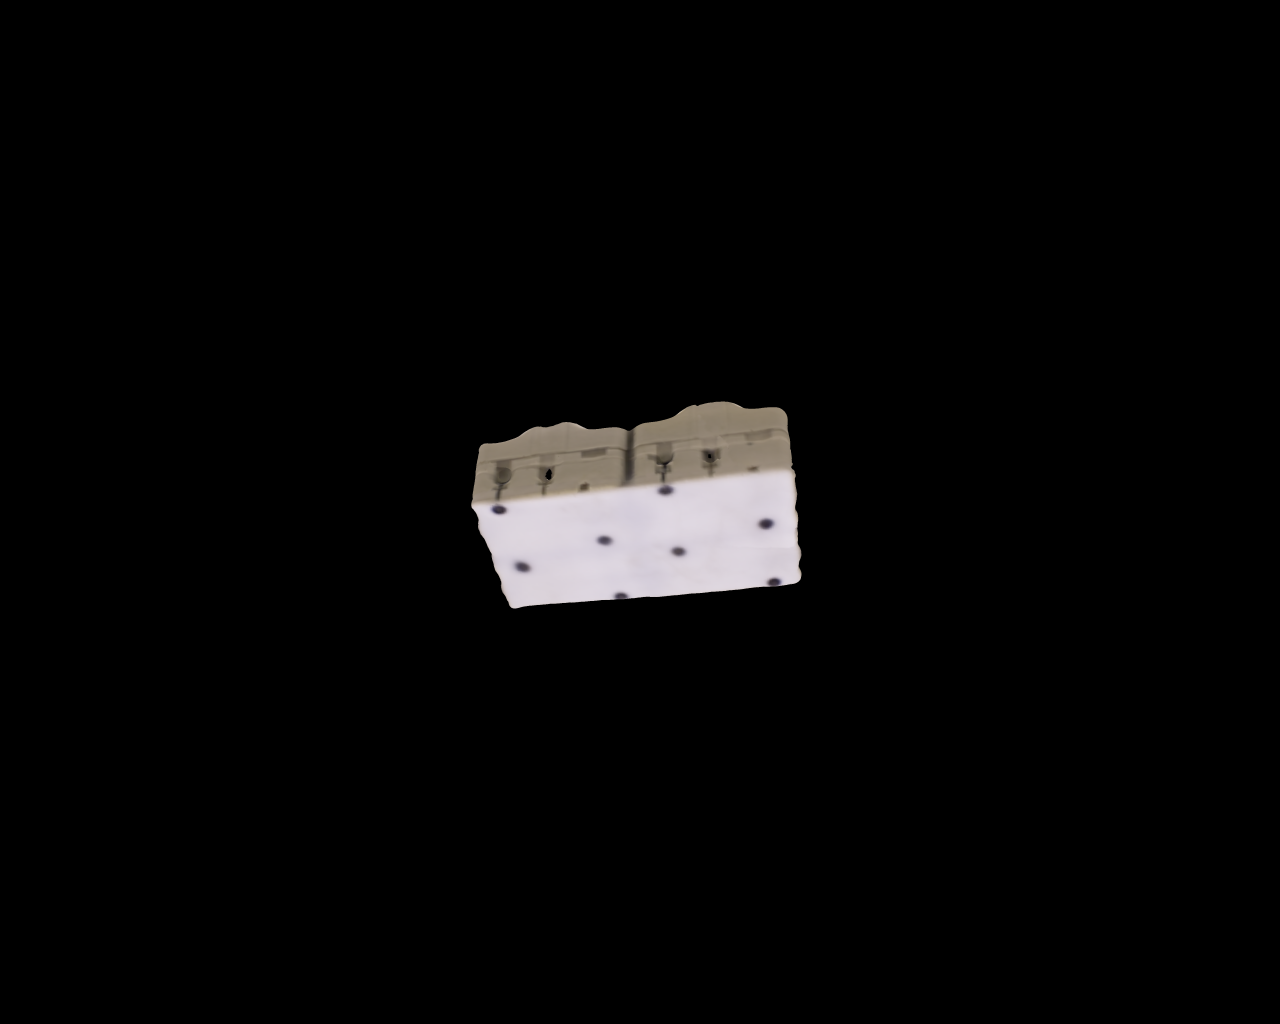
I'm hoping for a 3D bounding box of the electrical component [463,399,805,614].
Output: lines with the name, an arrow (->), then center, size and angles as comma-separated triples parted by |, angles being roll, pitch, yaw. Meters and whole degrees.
electrical component -> 0.001, -0.003, 0.650 | 0.186, 0.060, 0.105 | -6, -43, 7
